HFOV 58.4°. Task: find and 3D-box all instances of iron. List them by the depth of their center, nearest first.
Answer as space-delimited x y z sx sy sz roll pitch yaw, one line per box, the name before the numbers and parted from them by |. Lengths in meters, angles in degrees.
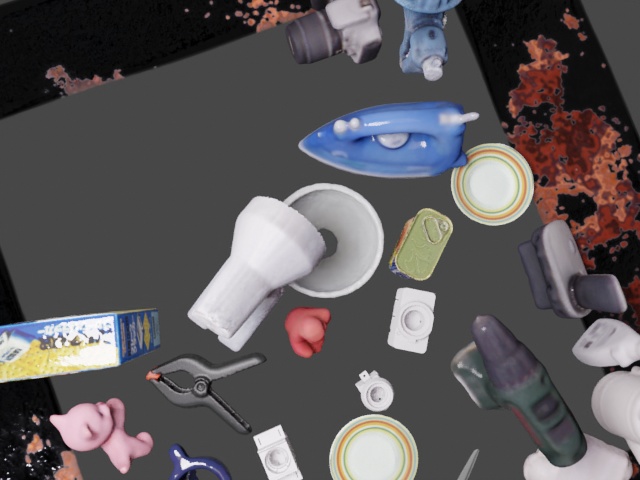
iron | 0.099 -0.158 0.838 0.258 0.141 0.119 -4 85 -4

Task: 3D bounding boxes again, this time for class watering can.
watering can | 0.478 0.254 0.800 0.101 0.194 0.173 -11 85 -4

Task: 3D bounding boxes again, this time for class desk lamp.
desk lamp | -0.092 0.055 0.770 0.118 0.213 0.203 36 84 0

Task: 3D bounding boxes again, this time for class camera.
camera | 0.014 -0.337 0.869 0.137 0.100 0.143 -22 86 -5

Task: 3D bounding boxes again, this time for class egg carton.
egg carton | 0.380 0.340 0.848 0.150 0.069 0.107 23 84 -1

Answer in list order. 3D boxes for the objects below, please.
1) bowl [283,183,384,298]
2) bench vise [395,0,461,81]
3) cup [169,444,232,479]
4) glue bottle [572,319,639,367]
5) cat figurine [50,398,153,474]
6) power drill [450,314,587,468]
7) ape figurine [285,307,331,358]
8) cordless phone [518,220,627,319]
bowl | 0.008 0.003 0.851 0.167 0.074 0.167 0 85 -4
bench vise | 0.171 -0.348 0.821 0.121 0.219 0.207 -22 86 -5
cup | -0.170 0.330 0.800 0.092 0.095 0.118 -33 88 -6
glue bottle | 0.432 0.151 0.816 0.037 0.173 0.078 44 84 1
cat figurine | -0.300 0.270 0.785 0.067 0.117 0.128 -43 89 -6
power drill | 0.255 0.194 0.783 0.075 0.208 0.229 -38 88 -6
ape figurine | -0.014 0.130 0.830 0.078 0.092 0.076 -42 88 -6
cordless phone | 0.371 0.040 0.816 0.094 0.185 0.147 -21 86 -5
